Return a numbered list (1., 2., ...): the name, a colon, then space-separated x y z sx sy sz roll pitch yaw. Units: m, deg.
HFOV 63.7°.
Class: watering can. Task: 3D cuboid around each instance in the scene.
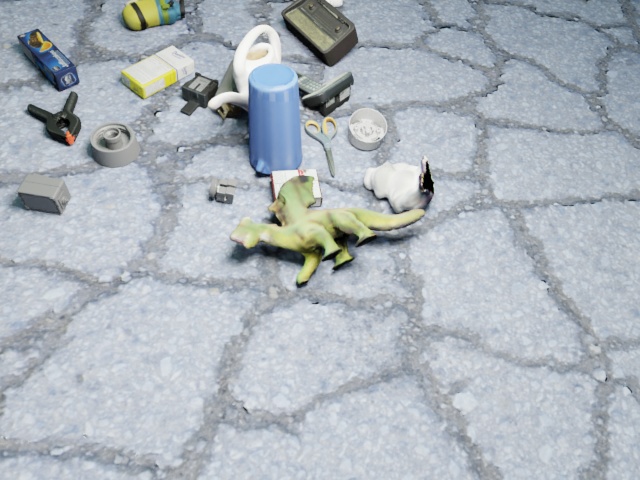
1. watering can: -0.165 -0.373 1.272 0.104 0.219 0.355 7 54 22

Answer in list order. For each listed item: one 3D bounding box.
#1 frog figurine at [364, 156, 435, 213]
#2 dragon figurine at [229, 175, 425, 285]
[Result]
1. frog figurine: 0.186 -0.126 1.229 0.158 0.121 0.140 -10 59 29
2. dragon figurine: 0.003 -0.056 1.115 0.414 0.119 0.246 -24 64 -23
